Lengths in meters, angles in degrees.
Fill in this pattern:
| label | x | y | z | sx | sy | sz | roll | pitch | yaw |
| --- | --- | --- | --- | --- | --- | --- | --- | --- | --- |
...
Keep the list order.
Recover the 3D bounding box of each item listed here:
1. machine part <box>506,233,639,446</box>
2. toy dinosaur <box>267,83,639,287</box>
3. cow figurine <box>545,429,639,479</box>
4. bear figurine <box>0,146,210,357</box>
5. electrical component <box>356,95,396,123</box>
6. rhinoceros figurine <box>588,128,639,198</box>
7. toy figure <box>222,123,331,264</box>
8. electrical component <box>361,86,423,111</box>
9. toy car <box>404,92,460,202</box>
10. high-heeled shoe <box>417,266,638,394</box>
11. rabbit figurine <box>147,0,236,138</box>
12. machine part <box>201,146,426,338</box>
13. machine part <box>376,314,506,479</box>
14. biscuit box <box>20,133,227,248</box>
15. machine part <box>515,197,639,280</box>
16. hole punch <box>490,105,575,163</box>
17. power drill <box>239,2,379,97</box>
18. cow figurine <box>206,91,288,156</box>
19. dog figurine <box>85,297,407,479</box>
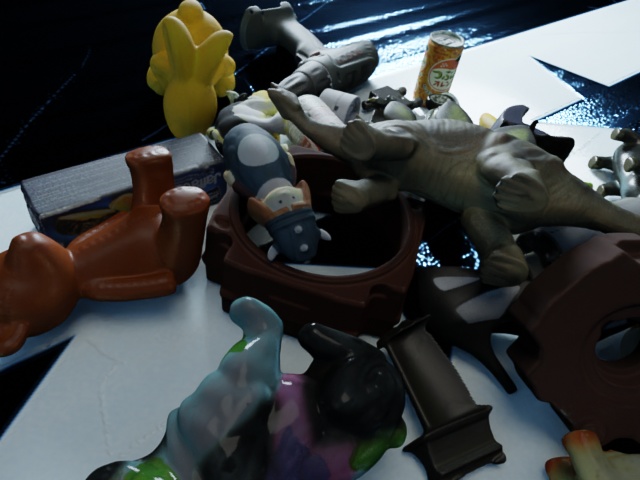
| label | x | y | z | sx | sy | sz | roll | pitch | yaw |
| --- | --- | --- | --- | --- | --- | --- | --- | --- | --- |
| machine part | 0.251 | 0.085 | 0.446 | 0.179 | 0.179 | 0.056 | 12 | 12 | 0 |
| toy dinosaur | 0.169 | -0.058 | 0.521 | 0.472 | 0.105 | 0.198 | 24 | 36 | 2 |
| cow figurine | 0.280 | 0.215 | 0.391 | 0.195 | 0.085 | 0.127 | 5 | 47 | -2 |
| bear figurine | -0.208 | 0.007 | 0.472 | 0.196 | 0.131 | 0.120 | -14 | 43 | -31 |
| electrical component | 0.092 | -0.160 | 0.752 | 0.078 | 0.045 | 0.102 | 20 | 45 | 11 |
| rhinoceros figurine | 0.439 | -0.073 | 0.724 | 0.112 | 0.073 | 0.190 | 17 | 42 | -10 |
| toy figure | -0.045 | -0.044 | 0.485 | 0.064 | 0.057 | 0.155 | -37 | 55 | 8 |
| electrical component | 0.110 | -0.208 | 0.820 | 0.094 | 0.021 | 0.063 | -26 | 56 | -32 |
| toy car | 0.146 | -0.126 | 0.709 | 0.056 | 0.073 | 0.202 | 20 | 45 | 13 |
| high-heeled shoe | 0.222 | 0.044 | 0.532 | 0.249 | 0.086 | 0.145 | -27 | 72 | -12 |
| rabbit figurine | -0.160 | -0.212 | 0.699 | 0.122 | 0.162 | 0.173 | 9 | 61 | -20 |
| machine part | -0.001 | -0.002 | 0.549 | 0.201 | 0.087 | 0.201 | 17 | 44 | 7 |
| machine part | 0.097 | 0.133 | 0.463 | 0.084 | 0.039 | 0.139 | -14 | 61 | -17 |
| biscuit box | -0.200 | -0.053 | 0.577 | 0.203 | 0.059 | 0.063 | -23 | 53 | -29 |
| machine part | 0.307 | 0.004 | 0.611 | 0.243 | 0.079 | 0.079 | -15 | 50 | -23 |
| hole punch | 0.231 | -0.105 | 0.671 | 0.116 | 0.142 | 0.092 | -6 | 47 | -35 |
| power drill | -0.034 | -0.287 | 0.829 | 0.232 | 0.085 | 0.207 | -28 | 53 | -35 |
| cow figurine | -0.093 | -0.143 | 0.673 | 0.098 | 0.068 | 0.167 | -5 | 28 | -11 |
| dog figurine | -0.049 | 0.163 | 0.366 | 0.192 | 0.108 | 0.219 | 21 | 50 | 5 |
